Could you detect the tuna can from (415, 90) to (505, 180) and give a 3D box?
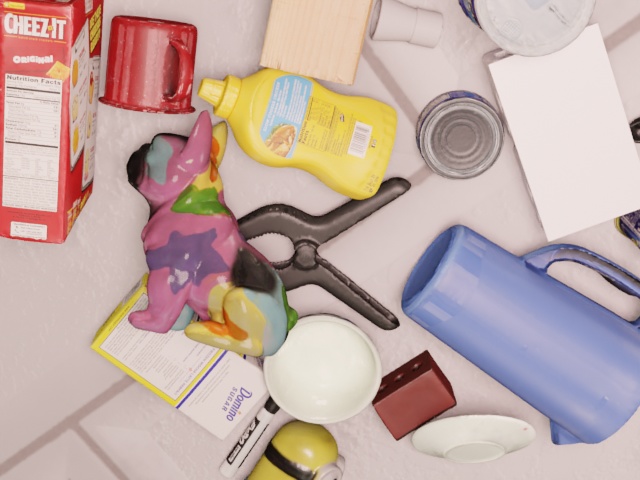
[{"bbox_3d":[0.138,-0.103,1.055,0.086,0.033,0.086,0,109,0],"label":"tuna can"}]

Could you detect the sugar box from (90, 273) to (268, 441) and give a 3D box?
[{"bbox_3d":[-0.143,0.125,1.129,0.176,0.048,0.093,38,104,-15],"label":"sugar box"}]

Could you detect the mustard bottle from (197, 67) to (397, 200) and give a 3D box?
[{"bbox_3d":[-0.025,-0.112,1.016,0.191,0.058,0.096,19,80,-18],"label":"mustard bottle"}]

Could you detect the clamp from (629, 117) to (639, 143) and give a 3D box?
[{"bbox_3d":[0.377,-0.138,1.022,0.171,0.120,0.039,-46,125,-8],"label":"clamp"}]

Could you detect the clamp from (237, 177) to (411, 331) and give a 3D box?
[{"bbox_3d":[-0.007,0.001,1.089,0.210,0.036,0.165,10,109,0],"label":"clamp"}]

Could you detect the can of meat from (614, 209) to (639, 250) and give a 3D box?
[{"bbox_3d":[0.354,0.000,1.063,0.102,0.084,0.057,32,105,-10],"label":"can of meat"}]

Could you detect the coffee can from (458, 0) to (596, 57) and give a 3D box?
[{"bbox_3d":[0.181,-0.226,0.958,0.103,0.140,0.103,0,109,0],"label":"coffee can"}]

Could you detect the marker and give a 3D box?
[{"bbox_3d":[-0.072,0.211,1.170,0.020,0.020,0.121,31,106,-10],"label":"marker"}]

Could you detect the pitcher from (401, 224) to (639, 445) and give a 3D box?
[{"bbox_3d":[0.213,0.081,1.073,0.242,0.149,0.145,33,147,-7],"label":"pitcher"}]

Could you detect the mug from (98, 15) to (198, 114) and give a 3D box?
[{"bbox_3d":[-0.153,-0.164,0.999,0.093,0.117,0.081,-2,107,-34],"label":"mug"}]

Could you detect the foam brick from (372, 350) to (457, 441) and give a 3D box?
[{"bbox_3d":[0.098,0.165,1.137,0.078,0.053,0.051,-34,105,10],"label":"foam brick"}]

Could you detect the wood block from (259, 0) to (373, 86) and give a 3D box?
[{"bbox_3d":[0.011,-0.257,0.976,0.091,0.090,0.206,13,108,-3],"label":"wood block"}]

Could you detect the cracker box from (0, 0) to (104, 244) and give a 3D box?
[{"bbox_3d":[-0.250,-0.123,0.983,0.072,0.164,0.214,5,109,-4],"label":"cracker box"}]
